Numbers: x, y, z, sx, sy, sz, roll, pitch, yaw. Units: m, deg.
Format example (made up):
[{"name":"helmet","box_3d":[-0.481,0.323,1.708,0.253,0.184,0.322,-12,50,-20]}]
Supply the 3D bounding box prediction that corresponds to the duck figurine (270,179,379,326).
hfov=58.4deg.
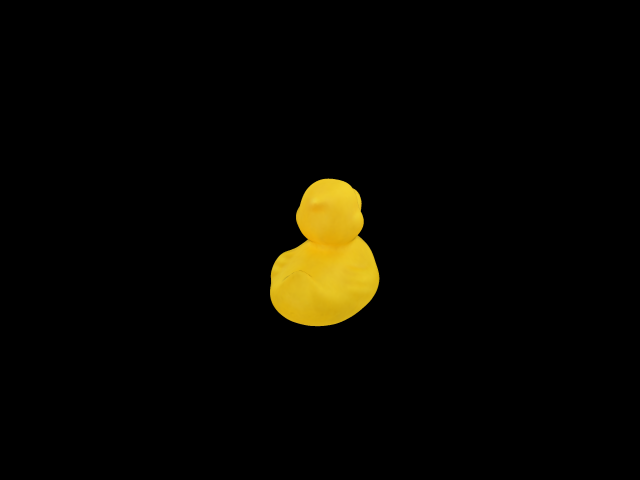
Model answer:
[{"name":"duck figurine","box_3d":[0.004,0.001,0.400,0.077,0.086,0.105,12,33,20]}]
